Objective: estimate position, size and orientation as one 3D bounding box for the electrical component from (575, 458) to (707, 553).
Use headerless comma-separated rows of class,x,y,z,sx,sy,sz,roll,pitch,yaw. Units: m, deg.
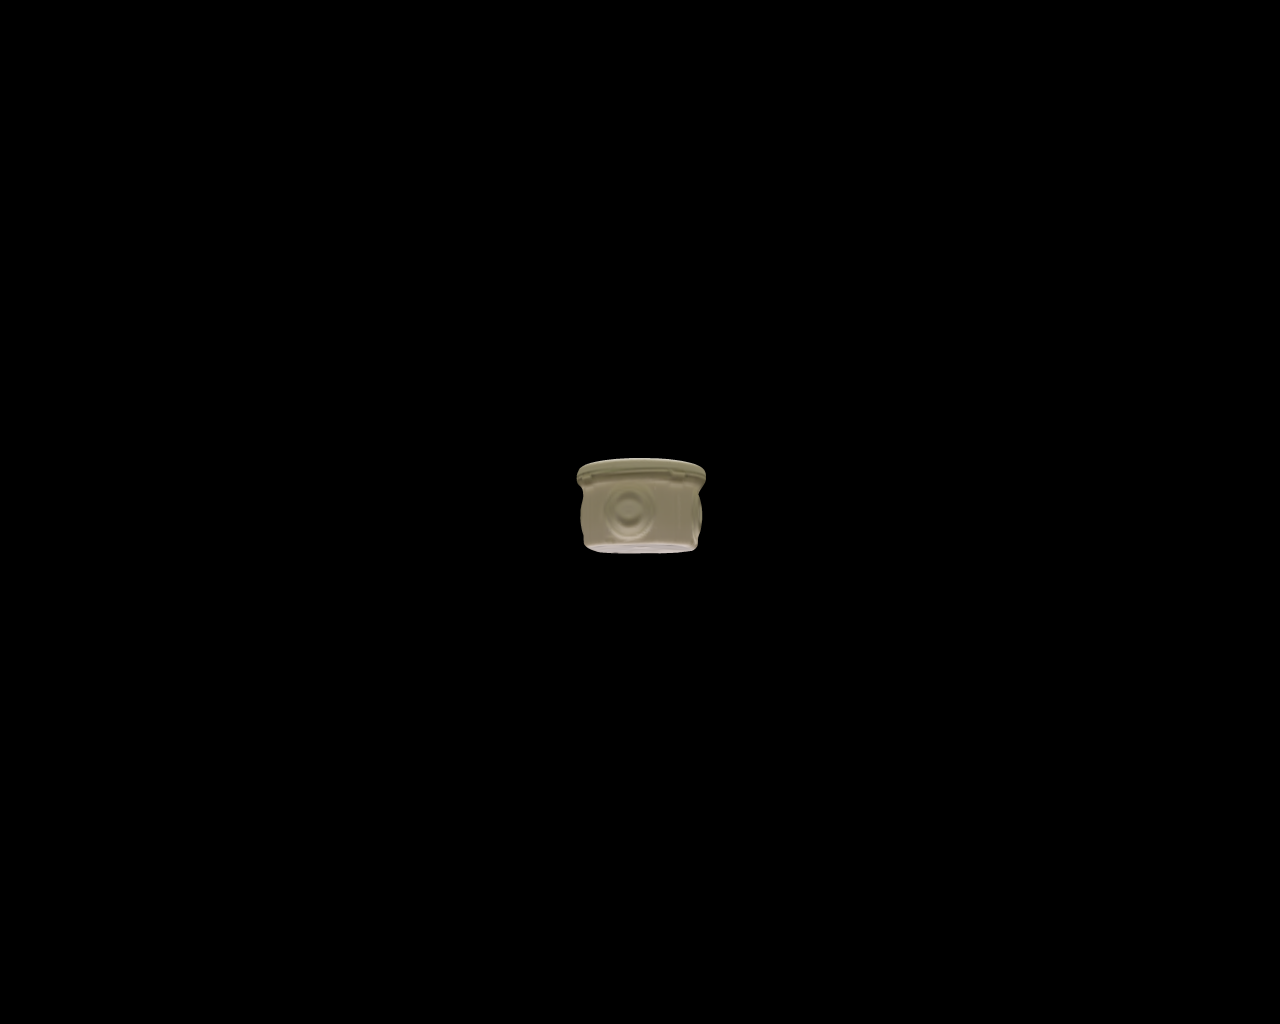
electrical component,0.001,-0.003,0.650,0.080,0.051,0.080,0,-7,0
